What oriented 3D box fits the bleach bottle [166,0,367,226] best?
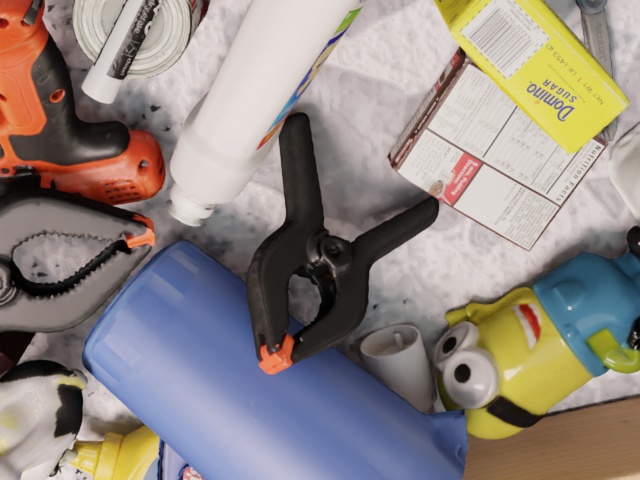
[{"bbox_3d":[-0.024,-0.116,0.647,0.068,0.102,0.251,32,116,-2],"label":"bleach bottle"}]

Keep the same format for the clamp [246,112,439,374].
[{"bbox_3d":[-0.004,0.001,0.670,0.120,0.171,0.039,35,147,-2],"label":"clamp"}]

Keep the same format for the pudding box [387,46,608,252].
[{"bbox_3d":[0.114,-0.058,0.692,0.113,0.039,0.090,29,109,-13],"label":"pudding box"}]

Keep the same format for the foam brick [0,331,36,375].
[{"bbox_3d":[-0.231,0.065,0.724,0.051,0.078,0.053,-40,107,16],"label":"foam brick"}]

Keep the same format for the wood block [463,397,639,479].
[{"bbox_3d":[0.183,0.185,0.762,0.206,0.091,0.090,-14,113,6],"label":"wood block"}]

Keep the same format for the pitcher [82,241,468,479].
[{"bbox_3d":[-0.039,0.122,0.697,0.243,0.149,0.145,39,143,2],"label":"pitcher"}]

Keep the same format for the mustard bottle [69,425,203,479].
[{"bbox_3d":[-0.087,0.177,0.779,0.191,0.058,0.096,15,110,-5],"label":"mustard bottle"}]

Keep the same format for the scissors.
[{"bbox_3d":[0.183,-0.167,0.658,0.096,0.016,0.201,-26,110,11],"label":"scissors"}]

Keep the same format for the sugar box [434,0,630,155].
[{"bbox_3d":[0.106,-0.116,0.593,0.093,0.176,0.048,43,104,-15],"label":"sugar box"}]

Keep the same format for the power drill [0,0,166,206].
[{"bbox_3d":[-0.203,-0.076,0.639,0.184,0.057,0.187,-10,144,5],"label":"power drill"}]

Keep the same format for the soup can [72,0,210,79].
[{"bbox_3d":[-0.102,-0.138,0.626,0.068,0.102,0.068,0,112,0],"label":"soup can"}]

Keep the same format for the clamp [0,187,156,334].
[{"bbox_3d":[-0.207,0.014,0.649,0.210,0.036,0.164,-22,113,-4],"label":"clamp"}]

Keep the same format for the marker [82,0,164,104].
[{"bbox_3d":[-0.092,-0.128,0.563,0.020,0.020,0.121,28,110,-11],"label":"marker"}]
